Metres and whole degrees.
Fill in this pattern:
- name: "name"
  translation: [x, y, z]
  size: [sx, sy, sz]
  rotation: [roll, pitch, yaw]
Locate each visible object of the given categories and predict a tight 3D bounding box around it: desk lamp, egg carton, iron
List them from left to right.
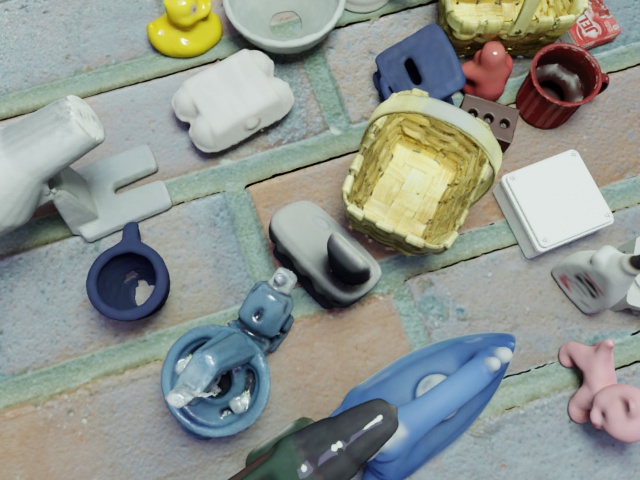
- name: "desk lamp"
  translation: [-0.303, -0.077, 0.659]
  size: [0.203, 0.213, 0.118]
  rotation: [-24, 76, -7]
- name: "egg carton"
  translation: [-0.115, -0.184, 0.767]
  size: [0.150, 0.069, 0.107]
  rotation: [-33, 78, -9]
- name: "iron"
  translation: [0.136, 0.170, 0.637]
  size: [0.258, 0.141, 0.118]
  rotation: [-33, 78, -9]

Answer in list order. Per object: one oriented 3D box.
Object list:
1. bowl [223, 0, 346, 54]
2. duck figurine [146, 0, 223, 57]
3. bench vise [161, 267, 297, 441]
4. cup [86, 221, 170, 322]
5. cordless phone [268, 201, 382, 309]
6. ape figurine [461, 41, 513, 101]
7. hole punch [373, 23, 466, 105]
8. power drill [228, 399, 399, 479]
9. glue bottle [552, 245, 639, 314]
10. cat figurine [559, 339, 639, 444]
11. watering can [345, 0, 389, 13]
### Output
- name: "bowl"
  translation: [-0.048, -0.325, 0.804]
  size: [0.167, 0.075, 0.167]
  rotation: [0, 75, -1]
- name: "duck figurine"
  translation: [-0.191, -0.306, 0.790]
  size: [0.104, 0.086, 0.077]
  rotation: [-15, 75, -5]
- name: "bench vise"
  translation: [-0.103, 0.112, 0.608]
  size: [0.121, 0.220, 0.207]
  rotation: [14, 75, 3]
- name: "cup"
  translation: [-0.219, 0.044, 0.689]
  size: [0.091, 0.095, 0.118]
  rotation: [-3, 75, -2]
- name: "cordless phone"
  translation: [0.006, 0.002, 0.658]
  size: [0.147, 0.185, 0.094]
  rotation: [42, 78, 10]
- name: "ape figurine"
  translation: [0.228, -0.234, 0.776]
  size: [0.078, 0.092, 0.076]
  rotation: [1, 75, -1]
- name: "hole punch"
  translation: [0.130, -0.217, 0.770]
  size: [0.101, 0.091, 0.108]
  rotation: [-21, 76, -6]
- name: "power drill"
  translation: [-0.029, 0.234, 0.582]
  size: [0.230, 0.208, 0.075]
  rotation: [-33, 77, -9]
- name: "glue bottle"
  translation: [0.333, 0.039, 0.661]
  size: [0.037, 0.173, 0.078]
  rotation: [-38, 78, -10]
- name: "cat figurine"
  translation: [0.335, 0.174, 0.653]
  size: [0.067, 0.118, 0.128]
  rotation: [-6, 75, -2]
- name: "watering can"
  translation: [0.071, -0.406, 0.767]
  size: [0.172, 0.194, 0.101]
  rotation: [15, 75, 3]
